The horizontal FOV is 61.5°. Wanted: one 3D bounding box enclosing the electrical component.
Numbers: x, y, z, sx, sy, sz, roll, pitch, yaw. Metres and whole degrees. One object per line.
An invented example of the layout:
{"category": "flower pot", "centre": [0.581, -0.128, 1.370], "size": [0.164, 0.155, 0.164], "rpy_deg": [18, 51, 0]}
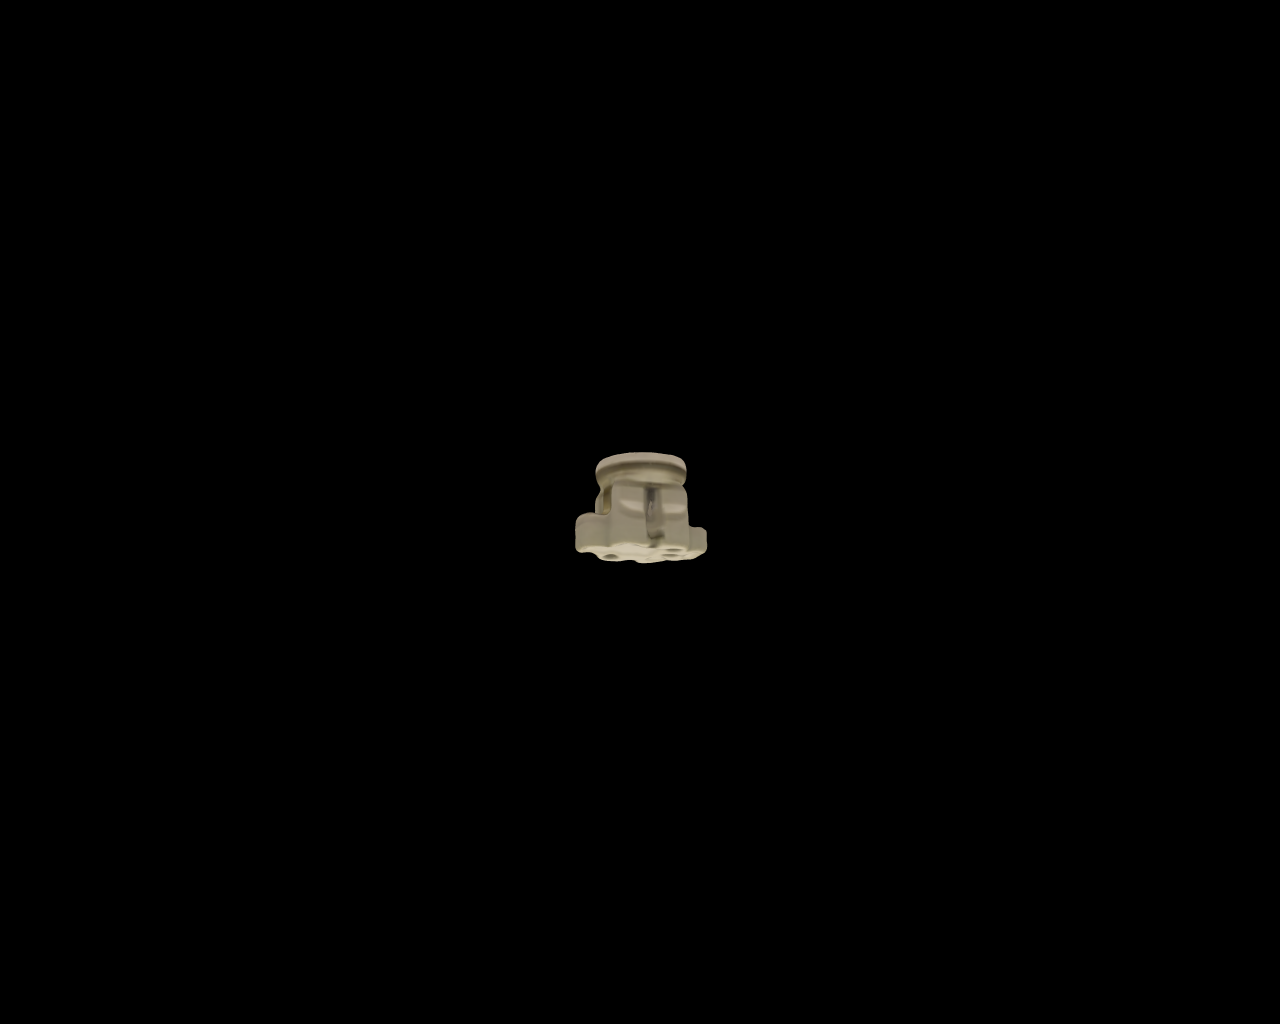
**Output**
{"category": "electrical component", "centre": [0.001, -0.003, 0.650], "size": [0.078, 0.057, 0.058], "rpy_deg": [5, -15, -18]}
